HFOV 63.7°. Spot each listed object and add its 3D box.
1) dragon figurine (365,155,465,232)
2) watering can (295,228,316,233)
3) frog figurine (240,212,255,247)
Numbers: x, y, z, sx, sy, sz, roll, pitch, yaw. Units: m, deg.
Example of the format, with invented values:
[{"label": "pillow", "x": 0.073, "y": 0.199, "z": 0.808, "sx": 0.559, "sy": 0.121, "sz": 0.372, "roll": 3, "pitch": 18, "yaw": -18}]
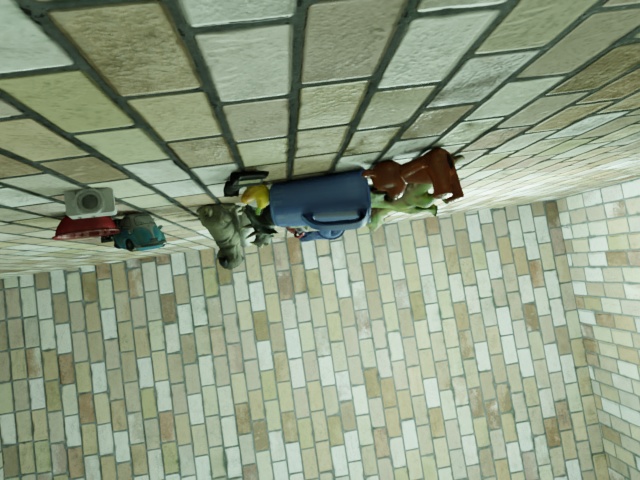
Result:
[{"label": "dragon figurine", "x": 0.210, "y": -0.120, "z": 1.395, "sx": 0.243, "sy": 0.124, "sz": 0.403, "roll": -12, "pitch": 161, "yaw": -13}, {"label": "watering can", "x": 0.005, "y": -0.084, "z": 1.673, "sx": 0.223, "sy": 0.104, "sz": 0.348, "roll": -9, "pitch": 179, "yaw": 19}, {"label": "frog figurine", "x": -0.225, "y": -0.050, "z": 1.690, "sx": 0.158, "sy": 0.121, "sz": 0.140, "roll": -22, "pitch": -158, "yaw": 34}]
